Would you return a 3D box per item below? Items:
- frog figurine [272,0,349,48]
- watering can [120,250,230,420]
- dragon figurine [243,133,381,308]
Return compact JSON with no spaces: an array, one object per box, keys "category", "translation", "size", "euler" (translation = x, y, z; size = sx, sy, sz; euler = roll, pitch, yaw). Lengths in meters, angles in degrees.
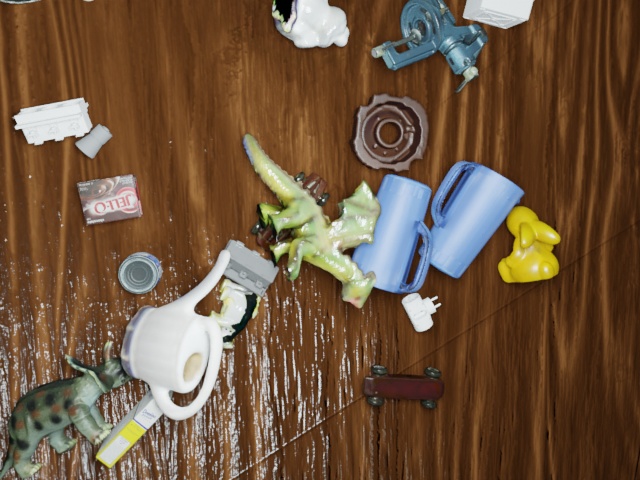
[{"category":"frog figurine","translation":[-0.013,-0.464,1.064],"size":[0.159,0.123,0.137],"euler":[6,90,-44]},{"category":"watering can","translation":[-0.291,0.183,1.067],"size":[0.224,0.103,0.350],"euler":[6,81,25]},{"category":"dragon figurine","translation":[0.003,-0.053,1.056],"size":[0.243,0.121,0.413],"euler":[-14,83,-13]}]
